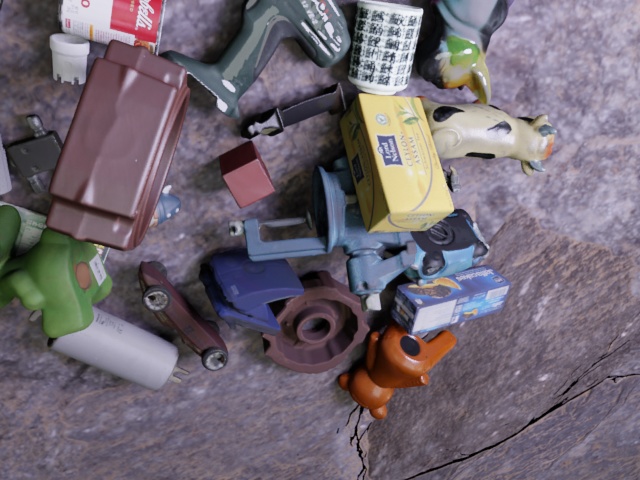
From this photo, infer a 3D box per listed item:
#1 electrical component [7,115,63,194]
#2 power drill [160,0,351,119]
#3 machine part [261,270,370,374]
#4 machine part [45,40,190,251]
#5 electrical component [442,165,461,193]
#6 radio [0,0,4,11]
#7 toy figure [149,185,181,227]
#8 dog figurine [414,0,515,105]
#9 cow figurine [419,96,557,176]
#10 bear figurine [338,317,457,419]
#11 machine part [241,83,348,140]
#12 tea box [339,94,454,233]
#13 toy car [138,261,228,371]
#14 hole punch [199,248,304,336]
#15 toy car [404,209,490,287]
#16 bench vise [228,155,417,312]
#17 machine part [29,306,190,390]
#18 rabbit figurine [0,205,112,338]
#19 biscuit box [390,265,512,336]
[{"bbox_3d":[-0.347,-0.105,0.660,0.063,0.021,0.093,-17,122,-5],"label":"electrical component"},{"bbox_3d":[-0.088,-0.261,0.620,0.207,0.086,0.231,-47,122,3],"label":"power drill"},{"bbox_3d":[-0.010,0.134,0.867,0.179,0.056,0.179,-7,121,-12],"label":"machine part"},{"bbox_3d":[-0.208,-0.091,0.579,0.087,0.201,0.201,20,84,-14],"label":"machine part"},{"bbox_3d":[0.157,-0.083,0.798,0.102,0.045,0.078,10,114,-20],"label":"electrical component"},{"bbox_3d":[-0.360,-0.242,0.516,0.073,0.131,0.229,20,111,-22],"label":"radio"},{"bbox_3d":[-0.261,-0.040,0.702,0.154,0.058,0.064,1,159,-17],"label":"toy figure"},{"bbox_3d":[0.206,-0.287,0.668,0.192,0.109,0.218,-19,126,-8],"label":"dog figurine"},{"bbox_3d":[0.232,-0.146,0.738,0.195,0.127,0.085,0,121,-13],"label":"cow figurine"},{"bbox_3d":[0.125,0.216,0.929,0.132,0.120,0.195,-41,164,-39],"label":"bear figurine"},{"bbox_3d":[-0.034,-0.161,0.692,0.139,0.084,0.039,-23,96,-12],"label":"machine part"},{"bbox_3d":[0.096,-0.099,0.694,0.098,0.169,0.068,-4,160,-26],"label":"tea box"},{"bbox_3d":[-0.202,0.113,0.781,0.053,0.089,0.202,-35,123,0],"label":"toy car"},{"bbox_3d":[-0.097,0.063,0.764,0.115,0.142,0.092,21,113,-39],"label":"hole punch"},{"bbox_3d":[0.174,0.015,0.835,0.162,0.109,0.102,-7,147,-25],"label":"toy car"},{"bbox_3d":[0.000,-0.004,0.729,0.241,0.129,0.223,-6,88,-8],"label":"bench vise"},{"bbox_3d":[-0.298,0.154,0.785,0.243,0.079,0.079,35,104,-28],"label":"machine part"},{"bbox_3d":[-0.376,0.046,0.665,0.170,0.121,0.158,-9,126,4],"label":"rabbit figurine"},{"bbox_3d":[0.216,0.095,0.878,0.203,0.063,0.059,-9,125,-28],"label":"biscuit box"}]
